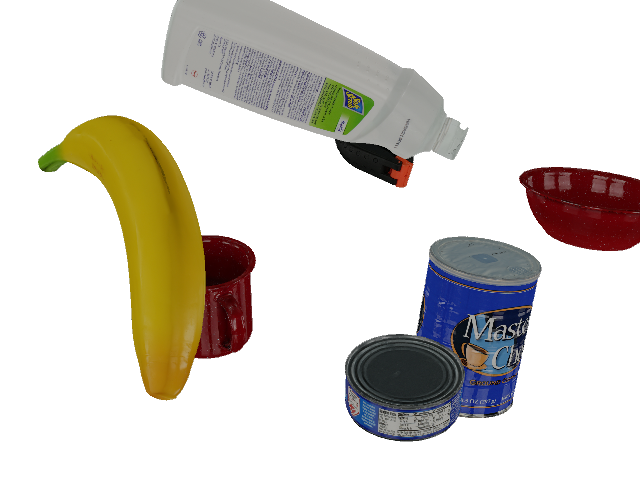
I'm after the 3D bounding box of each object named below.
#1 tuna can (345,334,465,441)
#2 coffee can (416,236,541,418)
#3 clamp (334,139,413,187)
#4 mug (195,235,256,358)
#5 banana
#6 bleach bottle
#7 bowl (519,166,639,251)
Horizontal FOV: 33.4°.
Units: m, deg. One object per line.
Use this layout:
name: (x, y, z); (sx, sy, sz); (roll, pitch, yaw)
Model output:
tuna can: (0.060, 0.106, 0.770); (0.086, 0.034, 0.086); (0, 30, 0)
coffee can: (0.142, 0.079, 0.998); (0.103, 0.140, 0.103); (6, 20, -3)
clamp: (0.032, -0.113, 1.077); (0.120, 0.039, 0.171); (-10, 40, -18)
mug: (-0.097, 0.058, 0.961); (0.093, 0.081, 0.117); (-18, 35, -27)
banana: (-0.091, -0.009, 0.535); (0.037, 0.070, 0.198); (12, 29, -38)
bleach bottle: (-0.002, -0.126, 0.873); (0.251, 0.068, 0.103); (25, -35, 1)
bowl: (0.283, -0.030, 1.106); (0.162, 0.055, 0.162); (5, 19, -2)
